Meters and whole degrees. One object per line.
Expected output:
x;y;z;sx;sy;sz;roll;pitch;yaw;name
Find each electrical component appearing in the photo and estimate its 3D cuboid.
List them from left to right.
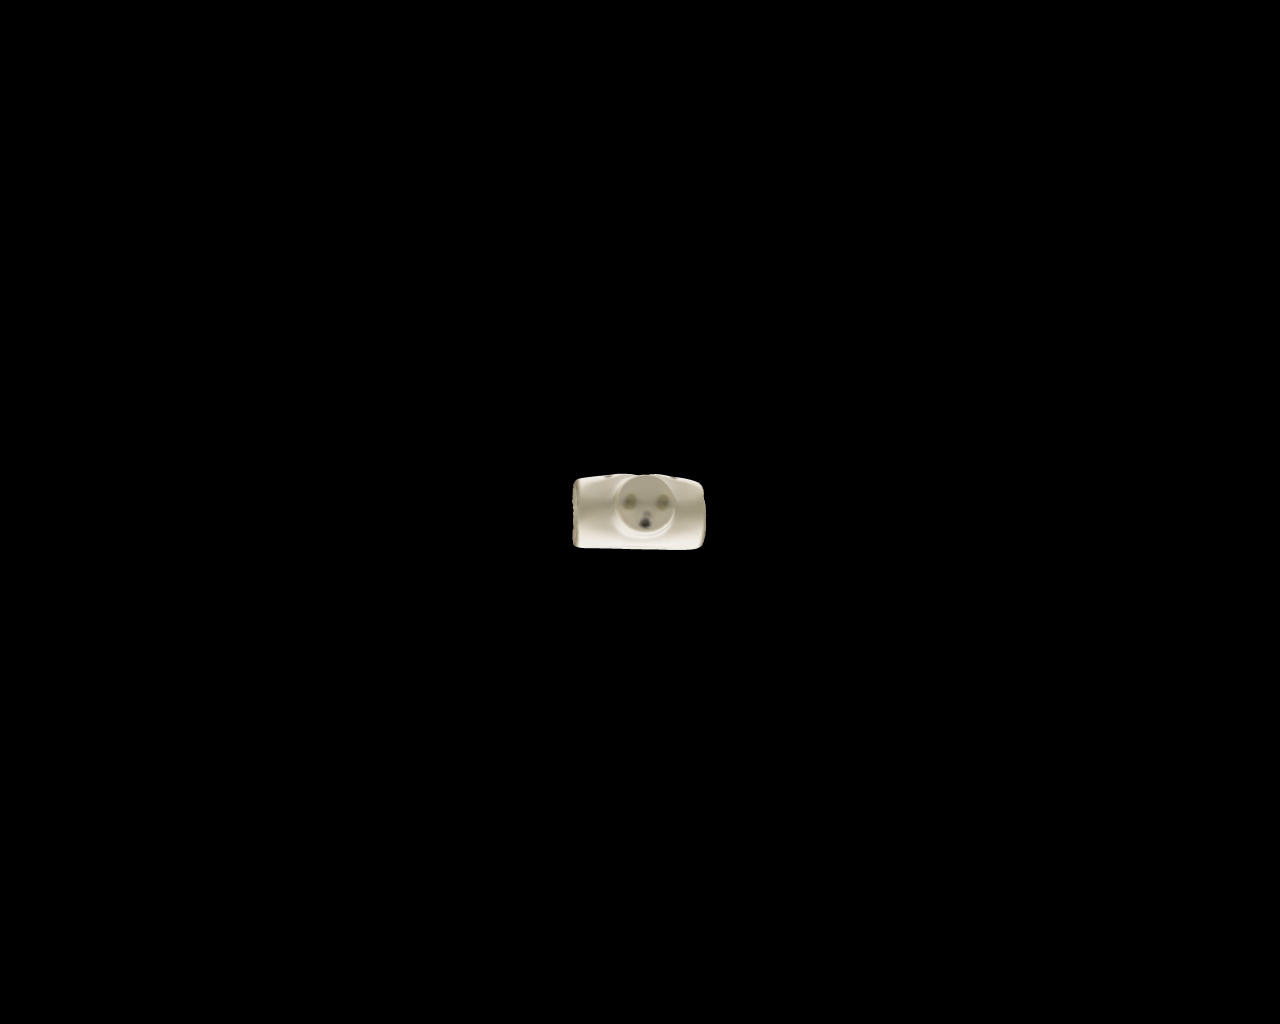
0.001;-0.003;0.650;0.077;0.043;0.079;1;-11;-7;electrical component
